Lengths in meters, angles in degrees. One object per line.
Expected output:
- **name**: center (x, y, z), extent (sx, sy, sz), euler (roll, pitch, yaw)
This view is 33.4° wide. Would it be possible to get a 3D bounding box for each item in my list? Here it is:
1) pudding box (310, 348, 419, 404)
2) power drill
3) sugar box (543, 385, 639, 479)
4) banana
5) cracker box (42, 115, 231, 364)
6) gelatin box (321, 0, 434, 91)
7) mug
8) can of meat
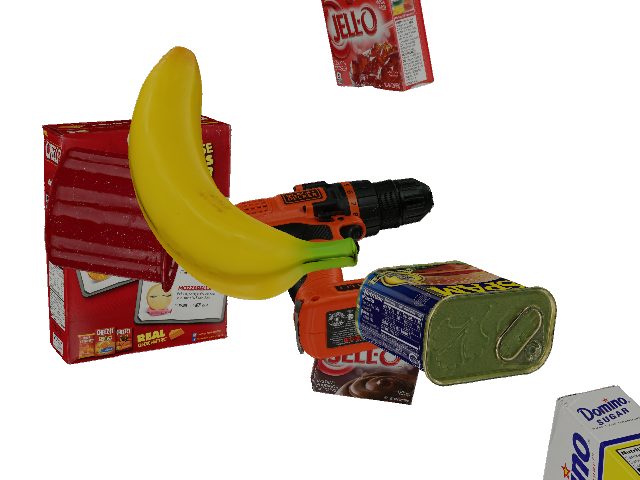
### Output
- **pudding box**: center (0.052, 0.125, 1.158), extent (0.113, 0.090, 0.039), euler (8, 23, -6)
- **power drill**: center (0.027, 0.013, 0.871), extent (0.184, 0.057, 0.188), euler (-11, 32, -10)
- **sugar box**: center (0.168, 0.156, 0.503), extent (0.048, 0.093, 0.176), euler (-9, 28, -21)
- **banana**: center (-0.056, -0.029, 0.515), extent (0.069, 0.037, 0.198), euler (-24, 47, -15)
- **cracker box**: center (-0.171, -0.005, 1.001), extent (0.163, 0.214, 0.072), euler (-7, 18, -30)
- **gelatin box**: center (0.036, -0.143, 0.736), extent (0.030, 0.073, 0.089), euler (-21, 20, -26)
- **mug**: center (-0.134, -0.021, 0.724), extent (0.081, 0.093, 0.117), euler (9, 19, -1)
- **can of meat**: center (0.084, 0.049, 0.686), extent (0.101, 0.057, 0.084), euler (-3, 14, -31)
